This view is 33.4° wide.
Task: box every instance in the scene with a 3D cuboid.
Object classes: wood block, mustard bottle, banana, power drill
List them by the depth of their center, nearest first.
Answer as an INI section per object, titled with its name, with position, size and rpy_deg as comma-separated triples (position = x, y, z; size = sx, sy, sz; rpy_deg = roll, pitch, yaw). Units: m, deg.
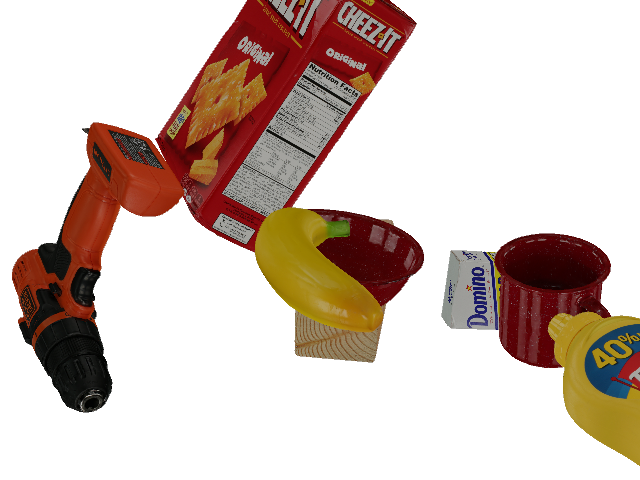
[mustard bottle]
position = 0.201, 0.093, 0.630
size = 0.096, 0.058, 0.192
rpy_deg = -20, 31, -21
[banana]
position = -0.006, 0.011, 0.672
size = 0.069, 0.037, 0.198
rpy_deg = -3, 18, -3
[power drill]
position = -0.178, 0.017, 0.839
size = 0.057, 0.188, 0.185
rpy_deg = 15, 25, -40
[wood block]
position = 0.031, 0.051, 1.234
size = 0.091, 0.090, 0.206
rpy_deg = 4, 23, 7

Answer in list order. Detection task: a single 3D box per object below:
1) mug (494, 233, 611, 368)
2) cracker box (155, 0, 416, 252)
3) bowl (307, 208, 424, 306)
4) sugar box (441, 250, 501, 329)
[mug]
position = 0.197, 0.057, 0.880
size = 0.093, 0.081, 0.117
rpy_deg = -20, 34, -26
[cracker box]
position = -0.038, -0.122, 0.843
size = 0.072, 0.214, 0.164
rpy_deg = 26, 17, -30
[bowl]
position = 0.013, 0.027, 0.987
size = 0.162, 0.055, 0.162
rpy_deg = 6, 24, -3
[sugar box]
position = 0.244, 0.064, 1.322
size = 0.176, 0.093, 0.048
rpy_deg = 1, 20, -11
